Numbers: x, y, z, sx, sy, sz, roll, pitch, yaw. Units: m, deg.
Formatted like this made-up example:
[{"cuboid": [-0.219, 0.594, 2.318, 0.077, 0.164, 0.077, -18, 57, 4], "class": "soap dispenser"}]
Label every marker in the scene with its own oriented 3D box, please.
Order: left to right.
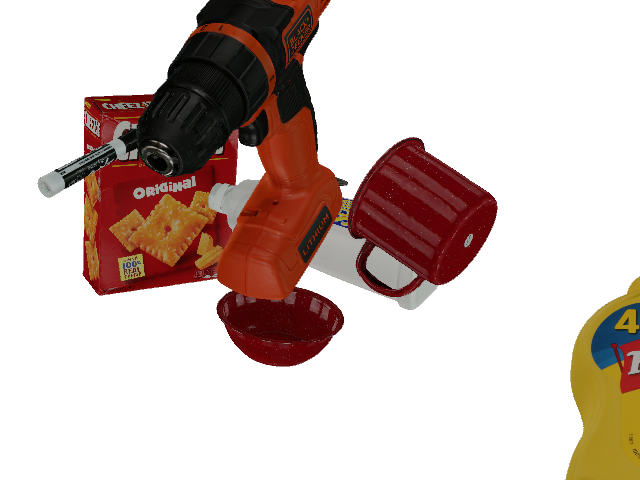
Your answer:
[{"cuboid": [-0.203, -0.072, 0.960, 0.020, 0.020, 0.120, 0, 27, 40], "class": "marker"}]

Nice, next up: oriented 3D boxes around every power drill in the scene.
[{"cuboid": [-0.037, -0.053, 0.618, 0.057, 0.188, 0.184, 17, 50, 19], "class": "power drill"}]

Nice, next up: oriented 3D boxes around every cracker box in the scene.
[{"cuboid": [-0.180, -0.054, 1.207, 0.163, 0.214, 0.072, -7, 25, -28], "class": "cracker box"}]

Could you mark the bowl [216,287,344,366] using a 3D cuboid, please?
[{"cuboid": [-0.053, 0.114, 1.354, 0.162, 0.055, 0.162, 5, 23, -3], "class": "bowl"}]

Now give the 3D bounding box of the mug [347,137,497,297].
[{"cuboid": [0.074, -0.009, 0.820, 0.082, 0.117, 0.093, 36, 3, 24], "class": "mug"}]

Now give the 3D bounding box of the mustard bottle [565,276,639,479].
[{"cuboid": [0.175, 0.079, 0.538, 0.096, 0.058, 0.191, 6, 41, 12], "class": "mustard bottle"}]

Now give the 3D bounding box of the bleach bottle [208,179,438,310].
[{"cuboid": [-0.002, -0.009, 1.044, 0.251, 0.068, 0.102, 17, 29, 24], "class": "bleach bottle"}]
